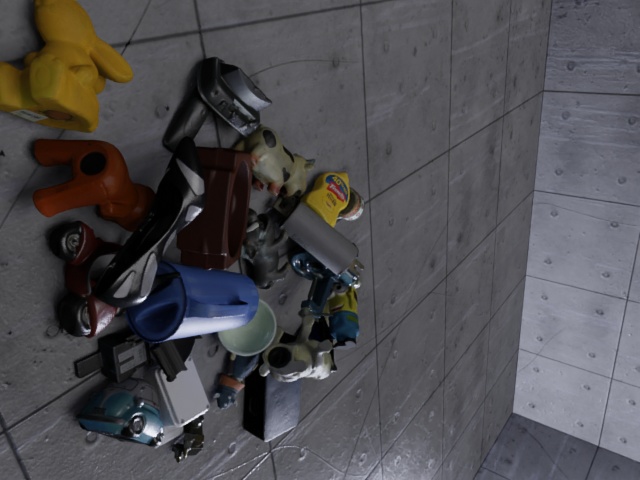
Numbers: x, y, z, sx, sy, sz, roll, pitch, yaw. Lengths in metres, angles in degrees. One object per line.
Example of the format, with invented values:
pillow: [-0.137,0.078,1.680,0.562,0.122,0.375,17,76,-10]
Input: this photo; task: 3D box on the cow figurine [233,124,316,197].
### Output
cow figurine: [-0.086,-0.157,1.100,0.127,0.086,0.194,-56,140,-15]

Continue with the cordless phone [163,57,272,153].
cordless phone: [-0.186,-0.213,0.960,0.184,0.089,0.146,-58,144,-5]

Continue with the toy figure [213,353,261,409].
toy figure: [-0.177,0.286,1.152,0.154,0.064,0.058,-61,180,-12]

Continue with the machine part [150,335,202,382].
machine part: [-0.258,0.190,0.965,0.084,0.039,0.139,60,14,-10]

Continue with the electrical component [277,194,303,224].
electrical component: [-0.072,-0.080,1.195,0.094,0.021,0.063,-57,141,-23]

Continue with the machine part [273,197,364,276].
machine part: [-0.002,-0.004,1.159,0.243,0.079,0.079,39,64,-10]

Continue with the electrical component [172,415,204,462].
electrical component: [-0.258,0.393,1.058,0.045,0.102,0.078,7,60,-28]

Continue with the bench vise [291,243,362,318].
bench vise: [0.008,0.091,1.264,0.223,0.129,0.241,54,41,-39]

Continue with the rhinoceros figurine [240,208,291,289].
rhinoceros figurine: [-0.127,0.014,1.119,0.112,0.073,0.190,-33,130,-30]

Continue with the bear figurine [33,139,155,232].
bear figurine: [-0.320,-0.067,0.805,0.195,0.132,0.120,91,-11,-70]

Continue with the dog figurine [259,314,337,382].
dog figurine: [-0.048,0.276,1.186,0.172,0.121,0.190,-18,142,-11]

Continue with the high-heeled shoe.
high-heeled shoe: [-0.247,-0.028,0.764,0.145,0.086,0.248,-6,107,-53]

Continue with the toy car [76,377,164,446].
toy car: [-0.324,0.288,0.918,0.161,0.109,0.103,58,39,-56]

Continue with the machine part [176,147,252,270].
machine part: [-0.180,-0.058,0.928,0.201,0.087,0.201,-74,170,-81]

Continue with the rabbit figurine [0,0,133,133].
rabbit figurine: [-0.331,-0.239,0.711,0.162,0.122,0.173,8,77,-57]

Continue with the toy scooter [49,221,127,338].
toy scooter: [-0.339,0.055,0.837,0.135,0.075,0.183,-18,112,-51]

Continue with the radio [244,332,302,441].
radio: [-0.109,0.342,1.255,0.131,0.073,0.229,-14,111,-50]

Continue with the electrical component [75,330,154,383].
electrical component: [-0.344,0.196,0.902,0.119,0.048,0.074,-20,117,-51]

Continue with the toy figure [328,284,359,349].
toy figure: [0.061,0.194,1.384,0.089,0.082,0.180,67,14,-57]

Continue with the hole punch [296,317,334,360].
hole punch: [-0.016,0.267,1.358,0.116,0.092,0.142,-85,157,-47]
